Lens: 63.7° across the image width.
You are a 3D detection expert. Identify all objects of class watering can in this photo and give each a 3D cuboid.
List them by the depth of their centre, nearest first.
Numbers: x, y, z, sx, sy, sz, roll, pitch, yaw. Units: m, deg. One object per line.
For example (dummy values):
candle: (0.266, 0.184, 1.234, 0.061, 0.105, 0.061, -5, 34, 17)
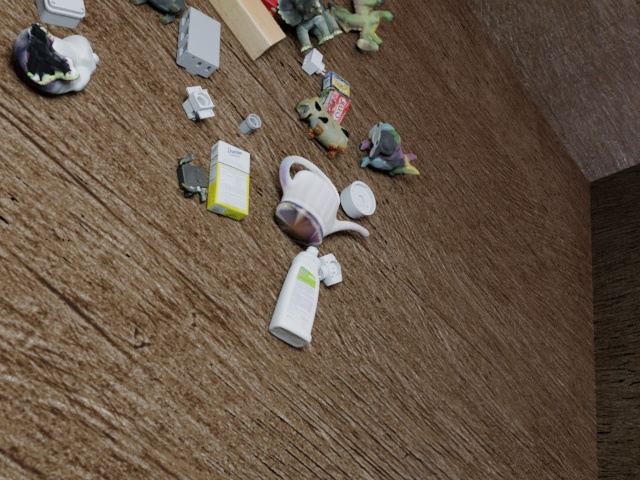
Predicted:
watering can: (0.004, -0.069, 1.381, 0.344, 0.103, 0.229, 46, 45, -21)

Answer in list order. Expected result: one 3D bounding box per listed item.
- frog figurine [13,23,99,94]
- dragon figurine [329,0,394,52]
frog figurine: (-0.520, -0.359, 1.024, 0.136, 0.122, 0.162, 36, 12, -18)
dragon figurine: (0.137, -0.865, 1.942, 0.244, 0.120, 0.415, -12, 70, -39)
